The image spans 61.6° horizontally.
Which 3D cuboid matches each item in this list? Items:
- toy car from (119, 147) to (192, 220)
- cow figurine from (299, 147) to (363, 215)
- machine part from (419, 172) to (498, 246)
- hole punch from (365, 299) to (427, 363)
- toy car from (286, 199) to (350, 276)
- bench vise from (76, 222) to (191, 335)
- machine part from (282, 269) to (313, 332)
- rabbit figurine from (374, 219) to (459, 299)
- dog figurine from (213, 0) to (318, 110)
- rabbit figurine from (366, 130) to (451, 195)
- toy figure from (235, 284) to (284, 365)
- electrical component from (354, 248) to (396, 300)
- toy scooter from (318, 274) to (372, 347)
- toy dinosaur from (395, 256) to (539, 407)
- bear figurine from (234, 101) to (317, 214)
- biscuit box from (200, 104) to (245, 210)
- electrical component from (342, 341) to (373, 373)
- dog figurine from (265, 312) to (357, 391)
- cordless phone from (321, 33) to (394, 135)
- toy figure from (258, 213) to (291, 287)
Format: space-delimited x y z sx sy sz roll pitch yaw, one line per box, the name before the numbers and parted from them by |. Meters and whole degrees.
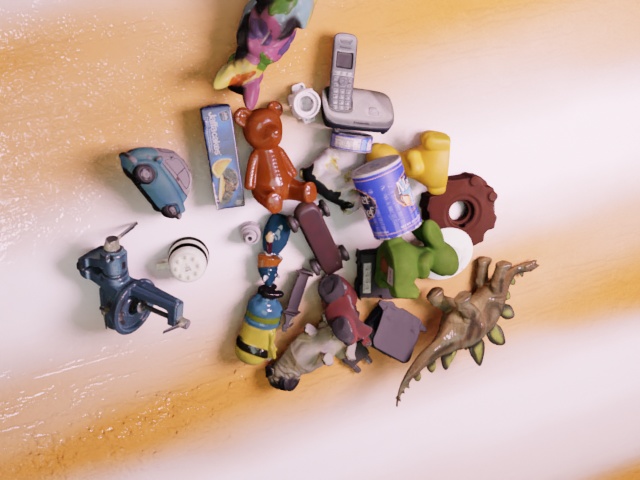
toy car | -0.303 -0.122 1.039 0.103 0.109 0.161 -43 119 -15
cow figurine | 0.038 -0.106 1.123 0.098 0.068 0.167 -39 106 8
machine part | 0.308 -0.063 1.193 0.179 0.056 0.179 -3 108 -9
hole punch | 0.161 0.210 1.240 0.142 0.092 0.116 31 73 -15
toy car | -0.002 -0.003 1.139 0.089 0.053 0.201 -30 131 -3
bench vise | -0.358 0.103 1.061 0.241 0.129 0.223 21 112 17
machine part | -0.053 0.130 1.177 0.039 0.084 0.138 19 94 12
rabbit figurine | 0.208 0.033 1.123 0.170 0.121 0.159 -5 98 -18
dog figurine | -0.107 -0.352 0.972 0.108 0.192 0.219 27 84 -23
rabbit figurine | 0.181 -0.157 1.128 0.173 0.122 0.162 5 115 2
toy figure | -0.132 0.184 1.170 0.089 0.082 0.180 9 108 -11
electrical component | 0.146 0.073 1.201 0.134 0.058 0.114 -1 108 -11
toy scooter | 0.062 0.164 1.165 0.075 0.184 0.135 -33 131 17
toy dinosaur | 0.331 0.189 1.220 0.471 0.105 0.198 -32 113 -15
bear figurine | -0.090 -0.167 1.054 0.120 0.132 0.195 -17 115 -31
biscuit box | -0.193 -0.165 1.065 0.059 0.063 0.202 -9 108 -9
electrical component | 0.080 0.268 1.264 0.063 0.021 0.094 -39 110 3
dog figurine | -0.020 0.258 1.221 0.172 0.121 0.190 -1 148 -44
cordless phone | 0.078 -0.308 1.066 0.147 0.089 0.184 3 101 -11
toy figure | -0.099 0.021 1.139 0.064 0.058 0.154 9 102 -36
